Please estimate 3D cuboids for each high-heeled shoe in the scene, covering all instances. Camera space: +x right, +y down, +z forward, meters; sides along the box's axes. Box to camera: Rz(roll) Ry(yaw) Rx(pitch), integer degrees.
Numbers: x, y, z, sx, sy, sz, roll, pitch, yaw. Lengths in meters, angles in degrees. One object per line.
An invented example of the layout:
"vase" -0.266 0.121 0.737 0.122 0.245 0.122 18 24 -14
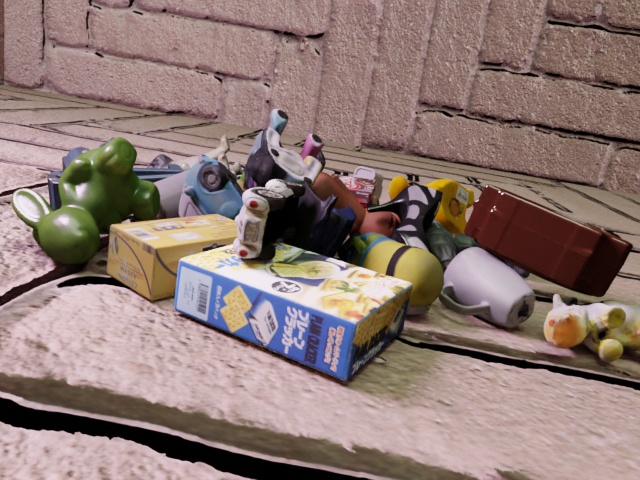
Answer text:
"high-heeled shoe" 0.169 -0.005 0.830 0.145 0.086 0.249 -8 40 -15

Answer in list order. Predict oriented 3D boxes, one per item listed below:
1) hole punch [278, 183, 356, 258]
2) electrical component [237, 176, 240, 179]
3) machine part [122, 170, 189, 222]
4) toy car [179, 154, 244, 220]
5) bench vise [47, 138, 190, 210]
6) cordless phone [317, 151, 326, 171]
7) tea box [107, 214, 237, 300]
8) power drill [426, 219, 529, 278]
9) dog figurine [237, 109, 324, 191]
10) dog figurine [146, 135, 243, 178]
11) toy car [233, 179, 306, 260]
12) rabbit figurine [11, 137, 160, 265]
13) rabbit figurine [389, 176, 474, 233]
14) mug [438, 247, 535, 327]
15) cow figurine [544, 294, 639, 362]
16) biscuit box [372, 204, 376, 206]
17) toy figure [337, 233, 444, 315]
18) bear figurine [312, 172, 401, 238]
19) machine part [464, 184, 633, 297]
"hole punch" -0.002 -0.002 0.747 0.092 0.142 0.116 28 15 -26
"electrical component" -0.142 -0.115 1.177 0.115 0.058 0.134 13 16 21
"machine part" -0.230 -0.068 0.878 0.079 0.079 0.243 15 25 21
"toy car" -0.157 -0.043 0.816 0.103 0.161 0.109 -34 3 4
"bench vise" -0.332 -0.104 0.914 0.240 0.128 0.224 -8 21 -30
"cordless phone" -0.058 -0.140 1.032 0.089 0.184 0.147 -11 64 -34
"tea box" -0.166 0.016 0.678 0.098 0.068 0.169 22 19 36
"power drill" 0.258 0.019 0.922 0.207 0.085 0.232 0 17 -9
"dog figurine" -0.091 -0.095 0.910 0.108 0.219 0.192 27 43 -18
"dog figurine" -0.255 -0.105 1.057 0.191 0.121 0.172 -16 37 4
"toy car" -0.061 -0.030 0.644 0.056 0.073 0.202 15 14 6
"rabbit figurine" -0.315 -0.042 0.696 0.159 0.121 0.170 -1 42 10
"rabbit figurine" 0.200 -0.057 1.089 0.162 0.122 0.173 16 -13 -33
"mug" 0.219 0.069 0.708 0.109 0.080 0.107 -15 31 -29
"cow figurine" 0.339 0.103 0.667 0.167 0.068 0.098 9 9 -13
"biscuit box" 0.057 -0.051 1.062 0.203 0.059 0.063 22 22 38
"toy figure" 0.090 0.035 0.724 0.082 0.089 0.180 -4 22 -24
"bear figurine" 0.044 -0.033 0.935 0.196 0.120 0.132 30 -37 -21
"machine part" 0.321 0.000 0.760 0.201 0.087 0.201 30 14 27
